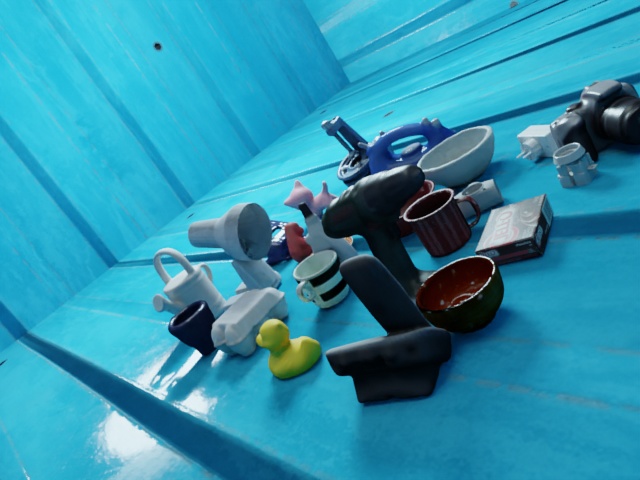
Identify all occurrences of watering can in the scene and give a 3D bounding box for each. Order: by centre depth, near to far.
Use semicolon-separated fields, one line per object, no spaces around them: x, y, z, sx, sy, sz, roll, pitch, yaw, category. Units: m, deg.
-0.308;0.105;1.301;0.101;0.194;0.173;-29;18;15;watering can

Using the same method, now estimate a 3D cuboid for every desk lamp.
-0.174;0.034;1.221;0.202;0.214;0.118;-20;22;37;desk lamp

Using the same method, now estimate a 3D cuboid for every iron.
0.214;-0.206;1.296;0.257;0.142;0.119;-23;21;30;iron

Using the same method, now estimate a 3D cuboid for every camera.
0.455;-0.191;0.903;0.143;0.101;0.136;-32;18;6;camera

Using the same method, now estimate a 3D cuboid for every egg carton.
-0.132;0.151;1.078;0.107;0.069;0.150;-12;28;49;egg carton

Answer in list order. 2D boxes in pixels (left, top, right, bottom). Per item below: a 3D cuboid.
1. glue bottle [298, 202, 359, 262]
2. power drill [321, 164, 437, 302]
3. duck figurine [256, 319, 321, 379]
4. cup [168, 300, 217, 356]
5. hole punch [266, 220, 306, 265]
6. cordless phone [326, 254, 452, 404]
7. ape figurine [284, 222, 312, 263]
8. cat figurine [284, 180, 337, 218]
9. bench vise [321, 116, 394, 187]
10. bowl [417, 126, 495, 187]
0.010;0.004;1.048;0.078;0.173;0.037;-24;20;28;glue bottle
0.107;-0.005;0.842;0.076;0.209;0.228;-45;21;-32;power drill
-0.056;0.161;0.892;0.104;0.086;0.078;-17;24;41;duck figurine
-0.250;0.185;1.153;0.117;0.095;0.092;-13;27;47;cup
-0.102;-0.004;1.398;0.100;0.091;0.109;-18;23;40;hole punch
0.059;0.099;0.692;0.147;0.185;0.094;-22;21;32;cordless phone
-0.047;-0.001;1.293;0.076;0.092;0.077;-39;19;-16;ape figurine
-0.024;-0.108;1.490;0.127;0.118;0.067;-25;20;25;cat figurine
0.093;-0.226;1.431;0.121;0.220;0.208;-20;22;35;bench vise
0.284;-0.156;1.154;0.167;0.075;0.167;-30;18;11;bowl
